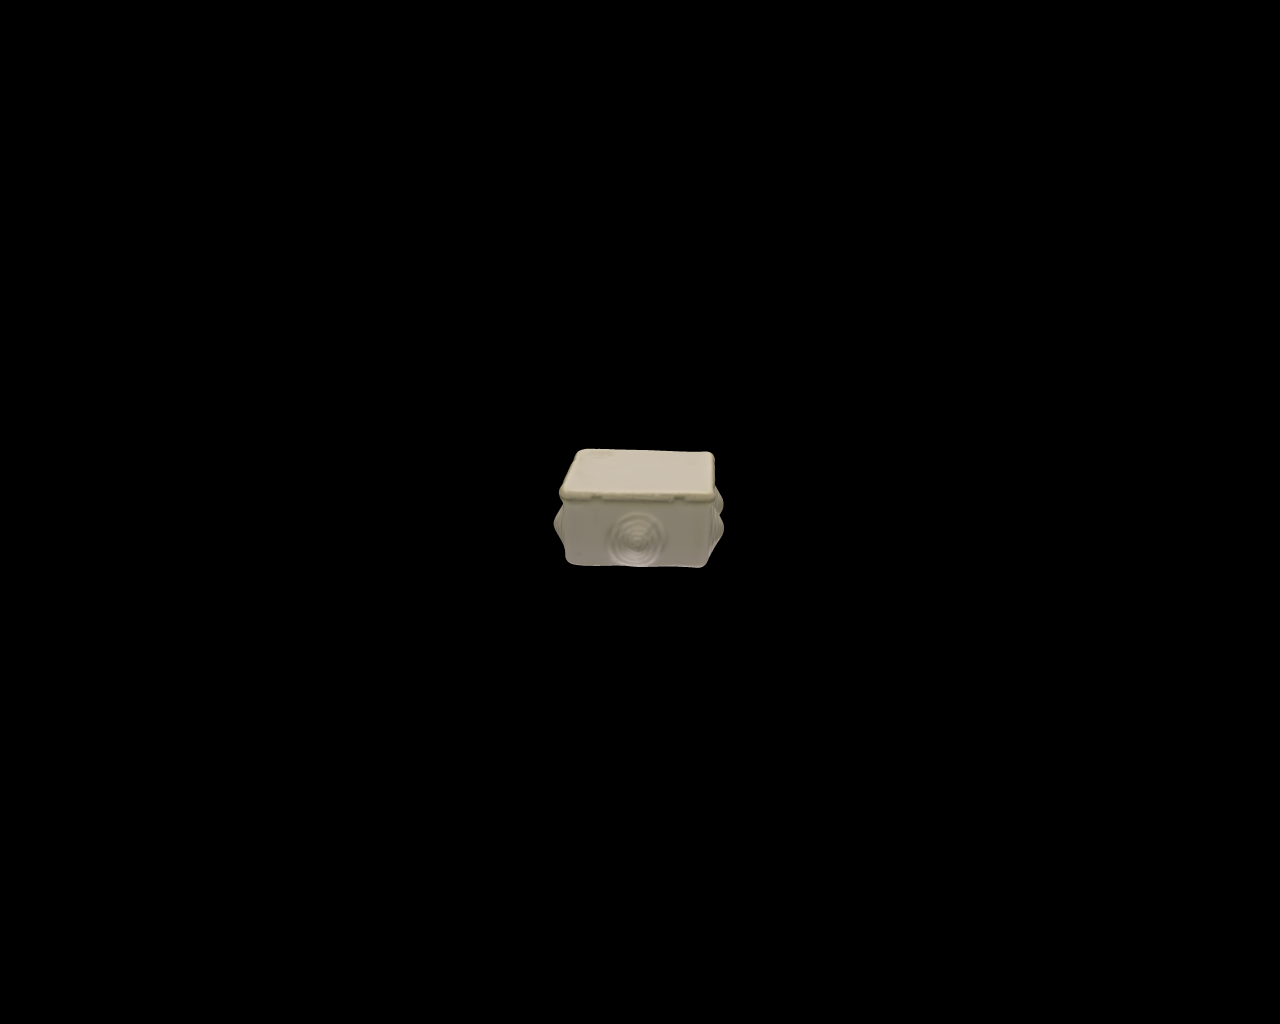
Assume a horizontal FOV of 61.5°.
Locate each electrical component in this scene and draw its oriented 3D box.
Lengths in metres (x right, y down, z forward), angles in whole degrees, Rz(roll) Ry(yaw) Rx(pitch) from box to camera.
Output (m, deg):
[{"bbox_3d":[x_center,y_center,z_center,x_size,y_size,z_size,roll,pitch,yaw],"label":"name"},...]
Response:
[{"bbox_3d":[0.001,-0.003,0.650,0.100,0.048,0.100,1,20,3],"label":"electrical component"}]
